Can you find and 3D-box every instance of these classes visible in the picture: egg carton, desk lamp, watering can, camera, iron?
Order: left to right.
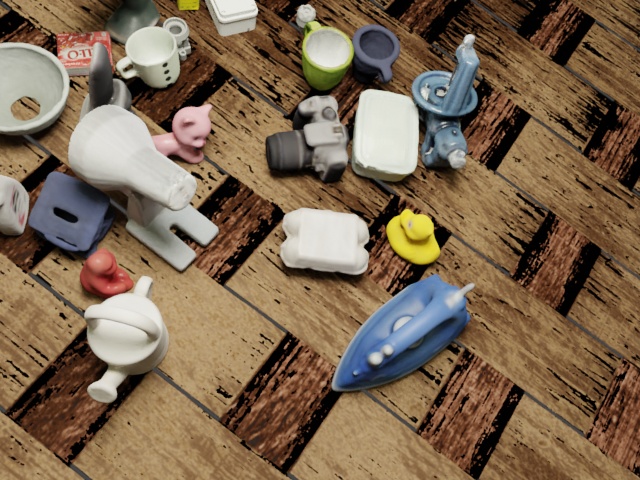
[{"bbox_3d":[-0.267,0.133,0.792,0.101,0.194,0.173,-5,72,-12],"label":"watering can"},{"bbox_3d":[-0.255,-0.078,0.860,0.203,0.213,0.118,37,68,4],"label":"desk lamp"},{"bbox_3d":[-0.026,-0.178,1.001,0.137,0.100,0.143,-9,72,-14],"label":"camera"},{"bbox_3d":[0.009,0.003,0.960,0.150,0.069,0.107,6,70,-9],"label":"egg carton"},{"bbox_3d":[0.132,0.150,0.893,0.259,0.141,0.118,-35,80,-20],"label":"iron"}]

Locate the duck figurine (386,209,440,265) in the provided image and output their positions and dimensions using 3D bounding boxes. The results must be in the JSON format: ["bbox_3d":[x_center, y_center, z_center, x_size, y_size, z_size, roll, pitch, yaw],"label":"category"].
[{"bbox_3d":[0.169,-0.010,0.987,0.078,0.086,0.104,-41,82,-21],"label":"duck figurine"}]

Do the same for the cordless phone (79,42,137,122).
[{"bbox_3d":[-0.350,-0.208,0.903,0.094,0.185,0.147,1,70,-10],"label":"cordless phone"}]

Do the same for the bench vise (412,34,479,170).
[{"bbox_3d":[0.244,-0.239,1.011,0.122,0.219,0.207,-21,76,-17],"label":"bench vise"}]

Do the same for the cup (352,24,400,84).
[{"bbox_3d":[0.101,-0.332,1.084,0.092,0.095,0.117,-16,74,-16],"label":"cup"}]

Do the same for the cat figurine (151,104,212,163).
[{"bbox_3d":[-0.234,-0.176,0.951,0.128,0.117,0.067,-19,75,-17],"label":"cat figurine"}]

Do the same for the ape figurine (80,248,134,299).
[{"bbox_3d":[-0.327,0.047,0.866,0.076,0.092,0.078,-5,71,-12],"label":"ape figurine"}]

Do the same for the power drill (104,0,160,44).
[{"bbox_3d":[-0.335,-0.436,0.975,0.075,0.208,0.230,26,68,-1],"label":"power drill"}]

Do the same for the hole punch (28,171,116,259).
[{"bbox_3d":[-0.383,-0.037,0.886,0.108,0.091,0.101,25,68,-1],"label":"hole punch"}]

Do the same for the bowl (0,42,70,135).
[{"bbox_3d":[-0.494,-0.236,0.944,0.167,0.074,0.167,4,70,-10],"label":"bowl"}]

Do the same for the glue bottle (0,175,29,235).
[{"bbox_3d":[-0.470,-0.069,0.836,0.037,0.173,0.078,-2,71,-11],"label":"glue bottle"}]
